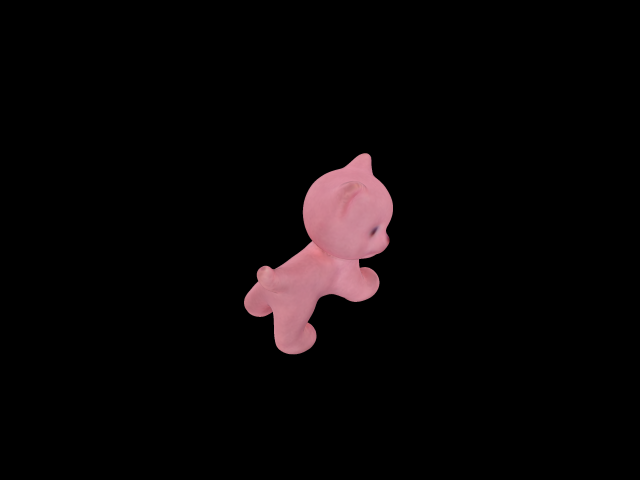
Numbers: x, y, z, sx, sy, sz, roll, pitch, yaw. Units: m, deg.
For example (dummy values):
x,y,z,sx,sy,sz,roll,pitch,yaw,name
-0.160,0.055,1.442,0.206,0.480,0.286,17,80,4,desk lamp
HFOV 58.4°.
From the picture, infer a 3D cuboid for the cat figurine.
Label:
x,y,z,sx,sy,sz,roll,pitch,yaw,name
0.004,0.001,0.400,0.128,0.118,0.067,-39,62,-24,cat figurine
